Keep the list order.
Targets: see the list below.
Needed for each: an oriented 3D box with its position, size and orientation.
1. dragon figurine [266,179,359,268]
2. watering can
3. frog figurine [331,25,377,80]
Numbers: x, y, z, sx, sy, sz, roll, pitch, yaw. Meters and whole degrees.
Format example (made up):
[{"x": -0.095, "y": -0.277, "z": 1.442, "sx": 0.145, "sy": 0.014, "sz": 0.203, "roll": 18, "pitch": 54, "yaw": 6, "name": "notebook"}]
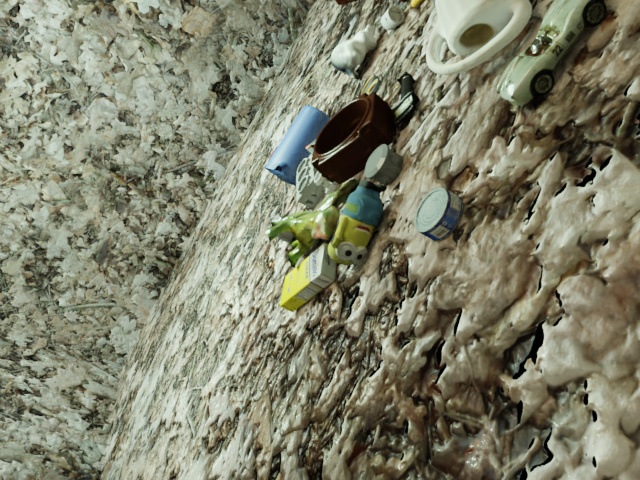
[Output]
[{"x": 0.004, "y": -0.063, "z": 1.256, "sx": 0.241, "sy": 0.121, "sz": 0.416, "roll": -35, "pitch": 11, "yaw": 14, "name": "dragon figurine"}, {"x": 0.324, "y": -0.446, "z": 0.926, "sx": 0.342, "sy": 0.103, "sz": 0.229, "roll": -34, "pitch": 52, "yaw": 38, "name": "watering can"}, {"x": 0.107, "y": -0.593, "z": 1.594, "sx": 0.139, "sy": 0.123, "sz": 0.157, "roll": -64, "pitch": -4, "yaw": -68, "name": "frog figurine"}]
